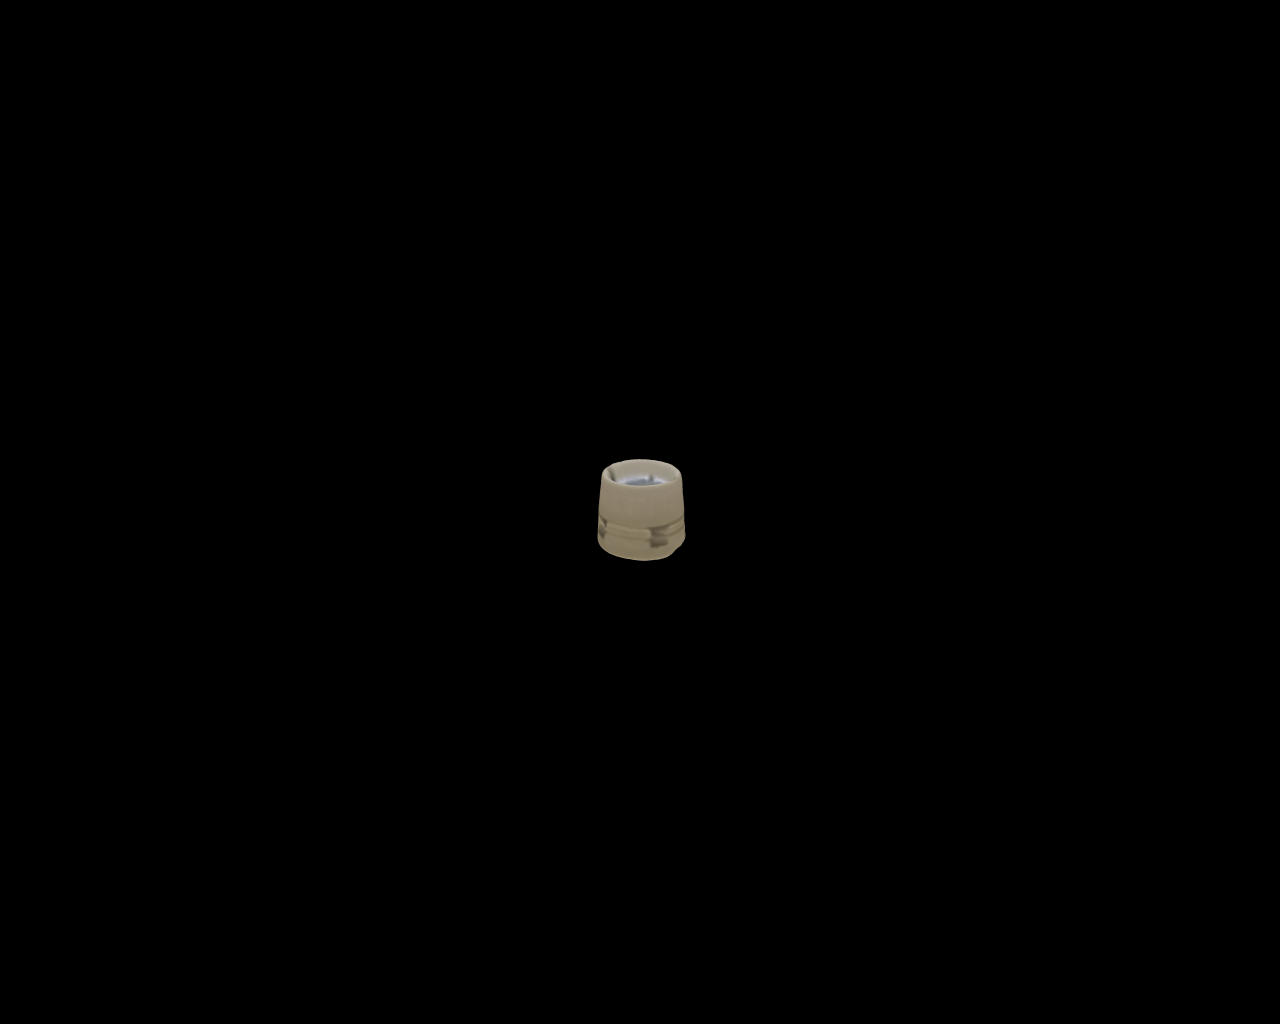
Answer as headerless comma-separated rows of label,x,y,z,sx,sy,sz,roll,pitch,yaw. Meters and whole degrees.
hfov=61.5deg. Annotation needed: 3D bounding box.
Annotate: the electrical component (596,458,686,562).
electrical component,0.001,-0.003,0.650,0.055,0.047,0.055,0,22,0
